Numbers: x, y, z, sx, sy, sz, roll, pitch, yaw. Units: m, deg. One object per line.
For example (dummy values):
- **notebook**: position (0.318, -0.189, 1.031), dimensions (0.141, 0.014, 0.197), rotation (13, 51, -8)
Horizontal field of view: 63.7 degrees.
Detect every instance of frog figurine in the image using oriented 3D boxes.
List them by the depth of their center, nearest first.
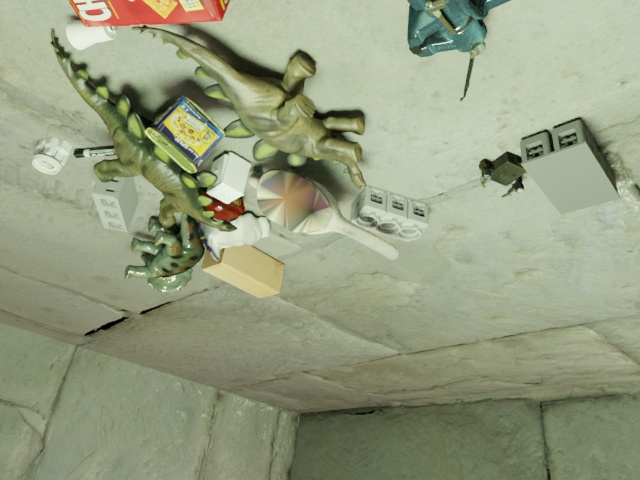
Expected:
- **frog figurine**: position (-0.207, -0.032, 1.237), dimensions (0.160, 0.125, 0.134), rotation (-29, 139, -9)

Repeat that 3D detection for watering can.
- **watering can**: position (0.003, -0.051, 1.019), dimensions (0.349, 0.104, 0.224), rotation (28, -175, 8)
